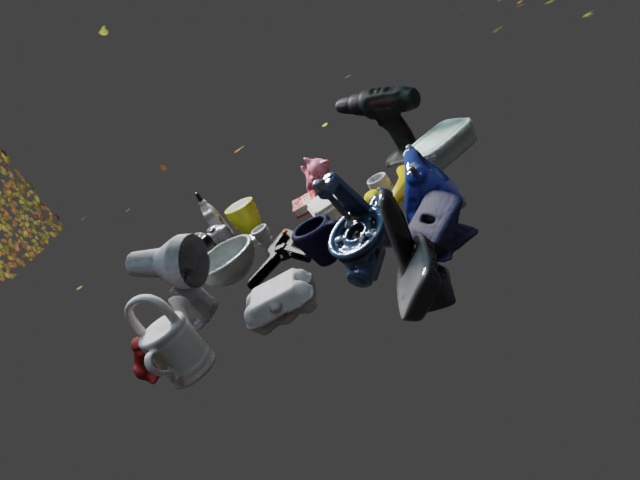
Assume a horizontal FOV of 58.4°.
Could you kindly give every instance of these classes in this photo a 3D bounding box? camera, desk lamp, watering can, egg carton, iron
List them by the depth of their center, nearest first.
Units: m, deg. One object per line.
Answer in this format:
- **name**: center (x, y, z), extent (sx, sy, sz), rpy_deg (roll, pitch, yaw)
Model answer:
- **watering can**: center (-0.294, 0.178, 1.095), extent (0.101, 0.194, 0.172), rpy_deg (-31, 22, 3)
- **egg carton**: center (-0.076, 0.118, 1.102), extent (0.150, 0.069, 0.107), rpy_deg (-28, 22, 9)
- **iron**: center (0.204, -0.127, 1.155), extent (0.118, 0.142, 0.258), rpy_deg (-26, 23, 15)
- **desk lamp**: center (-0.318, 0.098, 1.269), extent (0.202, 0.214, 0.118), rpy_deg (-19, 25, 28)
- **camera**: center (-0.326, 0.020, 1.594), extent (0.136, 0.101, 0.143), rpy_deg (-8, 32, 45)

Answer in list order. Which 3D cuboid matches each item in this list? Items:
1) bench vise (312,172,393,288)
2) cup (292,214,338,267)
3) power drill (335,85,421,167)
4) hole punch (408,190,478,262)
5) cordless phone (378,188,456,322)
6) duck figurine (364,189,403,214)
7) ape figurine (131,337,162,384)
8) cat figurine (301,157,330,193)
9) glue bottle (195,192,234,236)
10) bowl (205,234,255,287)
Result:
- **bench vise**: center (0.064, -0.048, 1.067), extent (0.121, 0.220, 0.207), rpy_deg (-21, 25, 25)
- **cup**: center (0.011, 0.004, 1.194), extent (0.117, 0.095, 0.092), rpy_deg (-15, 28, 36)
- **power drill**: center (0.169, -0.297, 1.468), extent (0.228, 0.209, 0.076), rpy_deg (-12, 30, 40)
- **hole punch**: center (0.205, -0.026, 1.007), extent (0.101, 0.091, 0.108), rpy_deg (-38, 23, -14)
- **cordless phone**: center (0.129, 0.020, 0.886), extent (0.094, 0.185, 0.147), rpy_deg (-27, 23, 13)
- **duck figurine**: center (0.125, -0.064, 1.201), extent (0.077, 0.086, 0.104), rpy_deg (-30, 22, 4)
- **ape figurine**: center (-0.358, 0.241, 1.184), extent (0.078, 0.092, 0.076), rpy_deg (-34, 22, -6)
- **cat figurine**: center (-0.012, -0.186, 1.593), extent (0.067, 0.118, 0.127), rpy_deg (-40, 24, -20)
- **glue bottle**: center (-0.310, -0.066, 1.657), extent (0.037, 0.173, 0.078), rpy_deg (-30, 22, 6)
- **bowl**: center (-0.221, 0.063, 1.401), extent (0.167, 0.075, 0.167), rpy_deg (-27, 23, 12)
